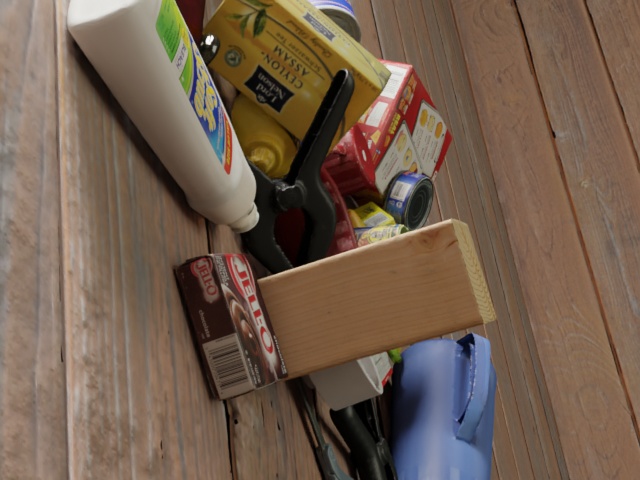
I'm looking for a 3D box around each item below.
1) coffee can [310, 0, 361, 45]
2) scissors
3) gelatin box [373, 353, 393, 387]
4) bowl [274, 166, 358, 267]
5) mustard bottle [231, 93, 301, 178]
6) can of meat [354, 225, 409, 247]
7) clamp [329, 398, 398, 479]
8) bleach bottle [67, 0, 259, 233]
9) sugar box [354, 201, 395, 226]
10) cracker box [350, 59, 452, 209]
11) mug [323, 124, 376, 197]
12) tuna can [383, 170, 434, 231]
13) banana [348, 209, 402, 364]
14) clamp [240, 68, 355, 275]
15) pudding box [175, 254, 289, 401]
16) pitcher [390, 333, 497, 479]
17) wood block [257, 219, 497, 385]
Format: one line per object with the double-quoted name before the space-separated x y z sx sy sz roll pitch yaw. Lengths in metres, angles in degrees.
"coffee can" -0.017 -0.282 1.276 0.102 0.103 0.140 52 18 -52
"scissors" 0.013 0.212 1.032 0.096 0.016 0.202 8 66 -75
"gelatin box" 0.052 0.127 1.238 0.073 0.030 0.089 -34 106 -74
"bowl" -0.007 0.001 1.116 0.162 0.055 0.162 -17 90 -75
"mustard bottle" -0.050 -0.116 1.090 0.096 0.058 0.191 58 21 -24
"can of meat" 0.057 0.033 1.208 0.057 0.084 0.102 51 42 -53
"clamp" 0.053 0.215 1.126 0.120 0.039 0.171 -63 138 -60
"bleach bottle" -0.111 -0.105 0.864 0.102 0.068 0.250 -89 158 -45
"sugar box" 0.096 0.044 1.397 0.176 0.048 0.093 64 -6 -22
"cracker box" 0.098 -0.124 1.465 0.164 0.072 0.213 -66 152 -13
"mug" 0.011 -0.091 1.230 0.117 0.082 0.093 27 47 -69
"tuna can" 0.119 -0.049 1.430 0.086 0.034 0.086 -39 139 -46
"banana" 0.066 0.059 1.315 0.070 0.037 0.198 122 -51 -72
"clamp" -0.043 -0.046 0.982 0.036 0.164 0.210 -139 -137 -62
"pudding box" -0.069 0.067 0.859 0.090 0.039 0.113 1 72 -74
"pitcher" 0.146 0.231 1.249 0.242 0.145 0.149 -78 150 -55
"wood block" 0.036 0.056 0.923 0.090 0.206 0.091 6 67 -73
